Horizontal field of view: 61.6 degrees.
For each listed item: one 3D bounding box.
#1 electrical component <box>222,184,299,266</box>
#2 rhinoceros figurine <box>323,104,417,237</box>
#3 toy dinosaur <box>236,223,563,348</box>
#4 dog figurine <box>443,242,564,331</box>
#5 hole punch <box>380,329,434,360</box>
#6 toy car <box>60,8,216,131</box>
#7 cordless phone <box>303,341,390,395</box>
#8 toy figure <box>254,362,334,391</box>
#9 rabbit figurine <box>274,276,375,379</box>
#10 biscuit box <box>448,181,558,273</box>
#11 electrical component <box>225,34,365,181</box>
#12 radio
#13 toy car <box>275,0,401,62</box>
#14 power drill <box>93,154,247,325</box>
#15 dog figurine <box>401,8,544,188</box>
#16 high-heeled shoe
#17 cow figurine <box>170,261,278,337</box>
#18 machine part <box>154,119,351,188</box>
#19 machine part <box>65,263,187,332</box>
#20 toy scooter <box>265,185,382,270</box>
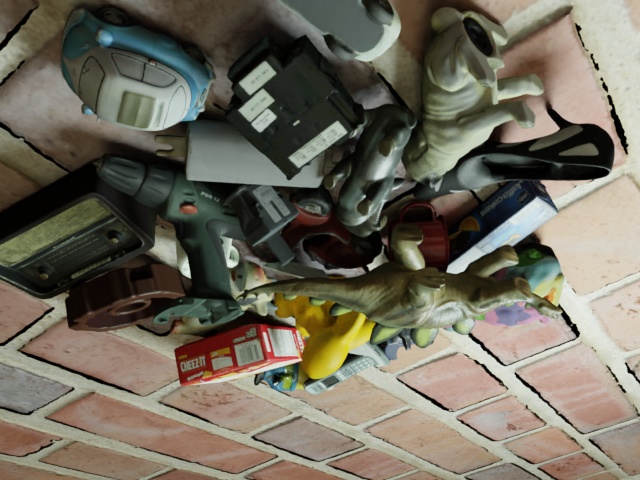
[{"bbox_3d":[-0.069,-0.025,0.723,0.048,0.075,0.119,-36,88,40],"label":"electrical component"},{"bbox_3d":[0.063,-0.083,0.684,0.073,0.112,0.190,30,130,19],"label":"rhinoceros figurine"},{"bbox_3d":[0.122,0.079,0.773,0.471,0.105,0.198,10,138,-9],"label":"toy dinosaur"},{"bbox_3d":[0.295,0.094,0.948,0.219,0.108,0.191,-7,140,3],"label":"dog figurine"},{"bbox_3d":[0.130,0.148,0.967,0.092,0.142,0.115,-29,147,27],"label":"hole punch"},{"bbox_3d":[-0.198,-0.165,0.575,0.161,0.103,0.109,16,134,-23],"label":"toy car"},{"bbox_3d":[0.031,0.222,1.029,0.184,0.089,0.146,-33,135,6],"label":"cordless phone"},{"bbox_3d":[-0.043,0.268,1.107,0.180,0.082,0.089,7,139,-14],"label":"toy figure"},{"bbox_3d":[0.013,0.152,0.916,0.162,0.173,0.121,-14,135,13],"label":"rabbit figurine"},{"bbox_3d":[0.269,-0.016,0.848,0.059,0.063,0.202,24,129,-30],"label":"biscuit box"},{"bbox_3d":[-0.033,-0.149,0.580,0.115,0.058,0.134,-32,119,21],"label":"electrical component"},{"bbox_3d":[-0.350,-0.006,0.749,0.230,0.073,0.131,-23,137,17],"label":"radio"},{"bbox_3d":[-0.003,-0.253,0.542,0.201,0.056,0.073,27,134,-32],"label":"toy car"},{"bbox_3d":[-0.177,0.003,0.692,0.232,0.207,0.086,13,142,-39],"label":"power drill"},{"bbox_3d":[0.141,-0.163,0.648,0.190,0.121,0.172,-28,103,46],"label":"dog figurine"},{"bbox_3d":[0.247,-0.082,0.707,0.249,0.145,0.086,-32,133,22],"label":"high-heeled shoe"},{"bbox_3d":[-0.154,0.101,0.895,0.127,0.085,0.195,20,135,-31],"label":"cow figurine"},{"bbox_3d":[-0.082,-0.107,0.677,0.243,0.079,0.079,2,138,-13],"label":"machine part"},{"bbox_3d":[-0.298,0.090,0.832,0.179,0.056,0.179,-18,166,-5],"label":"machine part"},{"bbox_3d":[-0.002,-0.002,0.812,0.135,0.075,0.183,-33,130,26],"label":"toy scooter"}]
